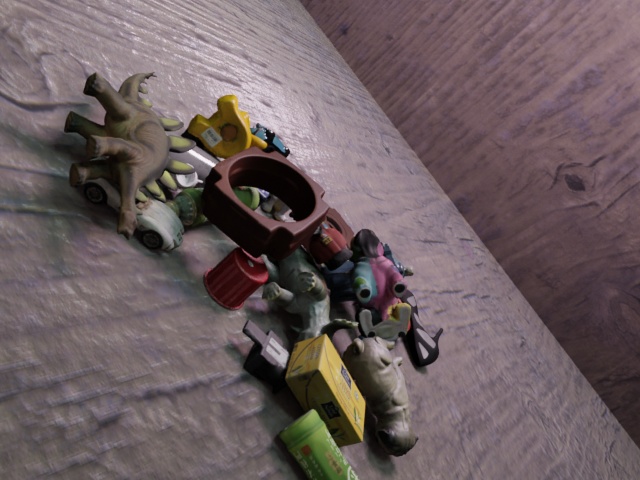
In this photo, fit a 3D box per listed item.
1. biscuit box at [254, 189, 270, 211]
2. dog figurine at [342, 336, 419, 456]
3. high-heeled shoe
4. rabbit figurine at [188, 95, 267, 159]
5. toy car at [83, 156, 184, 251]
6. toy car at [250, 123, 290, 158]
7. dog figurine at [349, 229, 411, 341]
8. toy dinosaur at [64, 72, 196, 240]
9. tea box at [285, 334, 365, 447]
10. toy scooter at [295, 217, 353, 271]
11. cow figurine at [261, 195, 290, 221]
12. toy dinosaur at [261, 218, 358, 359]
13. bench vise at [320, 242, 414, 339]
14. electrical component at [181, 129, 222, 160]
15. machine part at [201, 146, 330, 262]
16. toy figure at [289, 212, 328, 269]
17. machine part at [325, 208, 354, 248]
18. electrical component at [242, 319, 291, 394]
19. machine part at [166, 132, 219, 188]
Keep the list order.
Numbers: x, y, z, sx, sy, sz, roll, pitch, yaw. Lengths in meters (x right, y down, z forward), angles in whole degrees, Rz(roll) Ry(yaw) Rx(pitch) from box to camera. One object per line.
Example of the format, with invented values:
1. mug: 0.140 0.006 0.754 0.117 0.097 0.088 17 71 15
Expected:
1. biscuit box: -0.135 -0.136 1.259 0.059 0.063 0.203 45 27 -11
2. dog figurine: 0.115 0.296 1.022 0.172 0.121 0.191 39 26 -37
3. high-heeled shoe: 0.217 0.220 1.420 0.249 0.086 0.145 38 52 17
4. rabbit figurine: -0.193 -0.241 1.176 0.162 0.122 0.173 41 7 -25
5. toy car: -0.313 -0.059 0.905 0.201 0.056 0.073 41 25 -15
6. toy car: -0.157 -0.240 1.387 0.103 0.109 0.161 42 9 29
7. dog figurine: 0.110 0.086 1.127 0.219 0.108 0.191 -107 -172 -62
8. toy dinosaur: -0.316 -0.179 0.907 0.198 0.105 0.472 25 36 -42
9. tea box: 0.013 0.259 0.920 0.169 0.068 0.098 61 20 -22
10. toy scooter: -0.002 -0.003 1.135 0.135 0.075 0.184 54 -7 -5
11. cow figurine: -0.081 -0.123 1.344 0.068 0.098 0.167 37 26 -11
12. toy dinosaur: -0.047 0.083 1.091 0.192 0.131 0.405 49 10 -45
13. bench vise: 0.112 0.132 1.227 0.224 0.129 0.240 -1 75 -16
14. electrical component: -0.254 -0.201 1.213 0.114 0.058 0.134 32 29 -38
15. machine part: -0.101 -0.068 0.998 0.201 0.087 0.201 39 41 8
16. toy figure: -0.004 -0.003 1.308 0.082 0.089 0.180 -7 62 -54
17. machine part: 0.026 -0.027 1.435 0.179 0.056 0.179 39 25 -22
18. electrical component: -0.096 0.194 0.914 0.119 0.048 0.075 42 25 -14
19. machine part: -0.271 -0.159 1.098 0.243 0.079 0.079 32 29 -34
